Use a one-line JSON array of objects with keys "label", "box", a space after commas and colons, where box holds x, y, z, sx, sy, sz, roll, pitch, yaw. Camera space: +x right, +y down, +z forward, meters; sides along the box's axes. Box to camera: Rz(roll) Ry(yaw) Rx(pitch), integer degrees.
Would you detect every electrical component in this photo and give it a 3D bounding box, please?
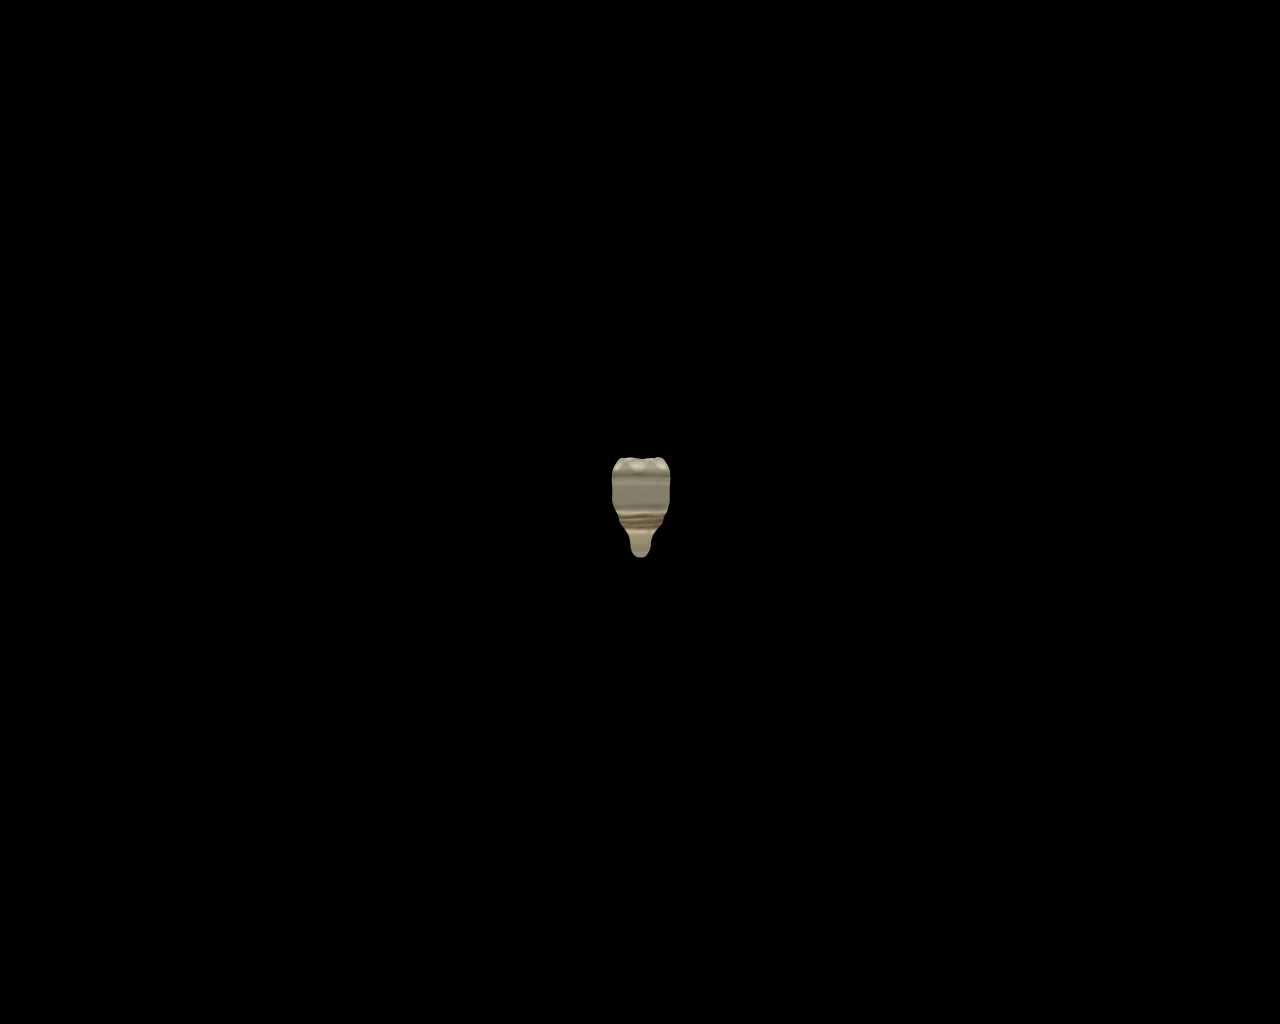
[{"label": "electrical component", "box": [0.001, -0.003, 0.650, 0.035, 0.061, 0.035, 0, 0, 0]}]
